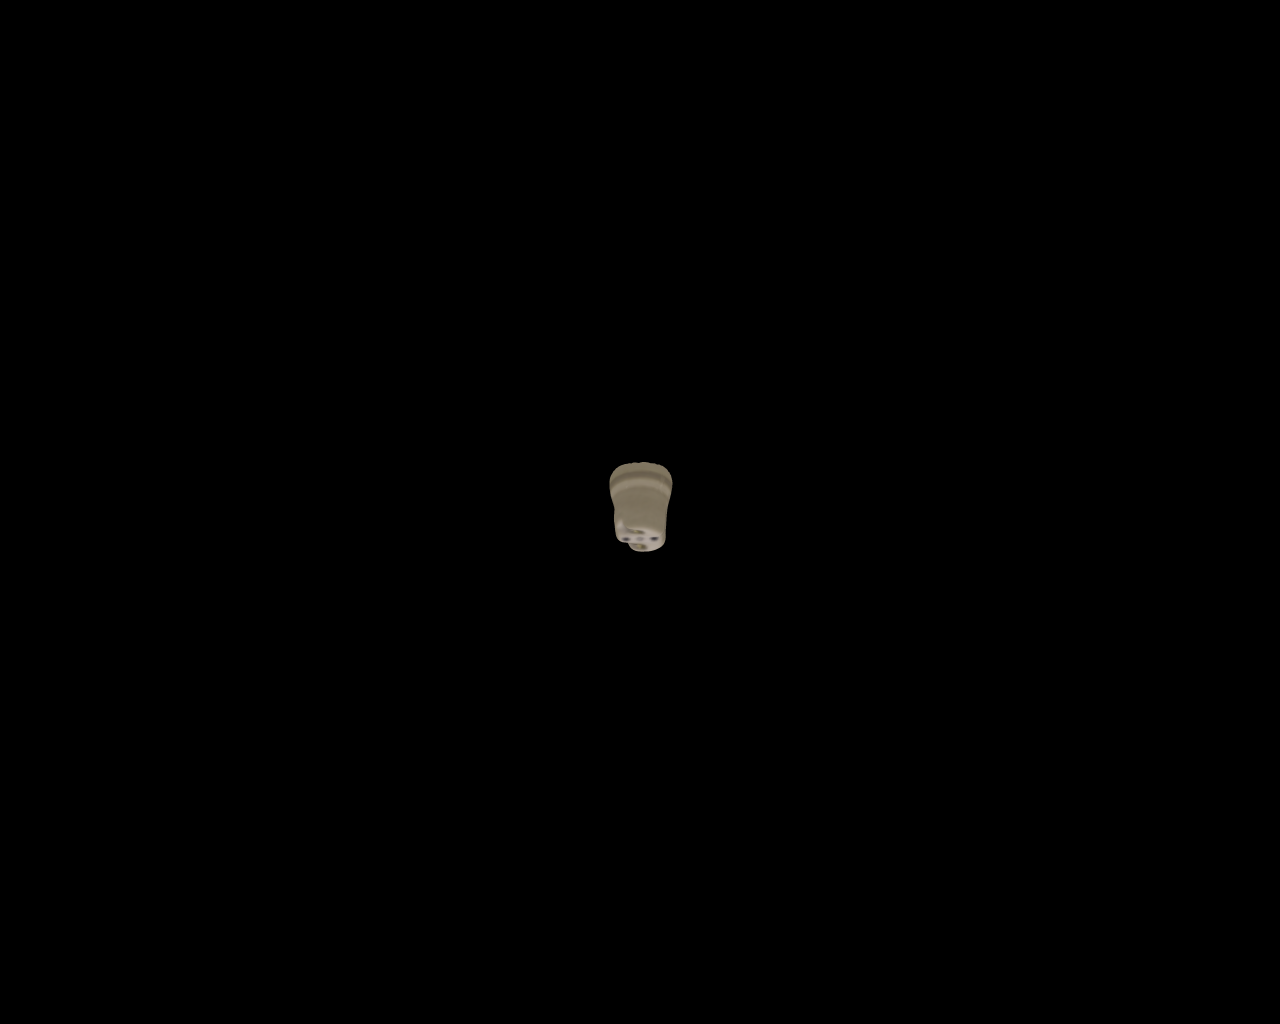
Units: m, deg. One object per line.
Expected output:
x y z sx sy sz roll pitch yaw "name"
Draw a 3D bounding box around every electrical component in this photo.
0.001 -0.003 0.650 0.040 0.046 0.040 0 -31 0 "electrical component"
